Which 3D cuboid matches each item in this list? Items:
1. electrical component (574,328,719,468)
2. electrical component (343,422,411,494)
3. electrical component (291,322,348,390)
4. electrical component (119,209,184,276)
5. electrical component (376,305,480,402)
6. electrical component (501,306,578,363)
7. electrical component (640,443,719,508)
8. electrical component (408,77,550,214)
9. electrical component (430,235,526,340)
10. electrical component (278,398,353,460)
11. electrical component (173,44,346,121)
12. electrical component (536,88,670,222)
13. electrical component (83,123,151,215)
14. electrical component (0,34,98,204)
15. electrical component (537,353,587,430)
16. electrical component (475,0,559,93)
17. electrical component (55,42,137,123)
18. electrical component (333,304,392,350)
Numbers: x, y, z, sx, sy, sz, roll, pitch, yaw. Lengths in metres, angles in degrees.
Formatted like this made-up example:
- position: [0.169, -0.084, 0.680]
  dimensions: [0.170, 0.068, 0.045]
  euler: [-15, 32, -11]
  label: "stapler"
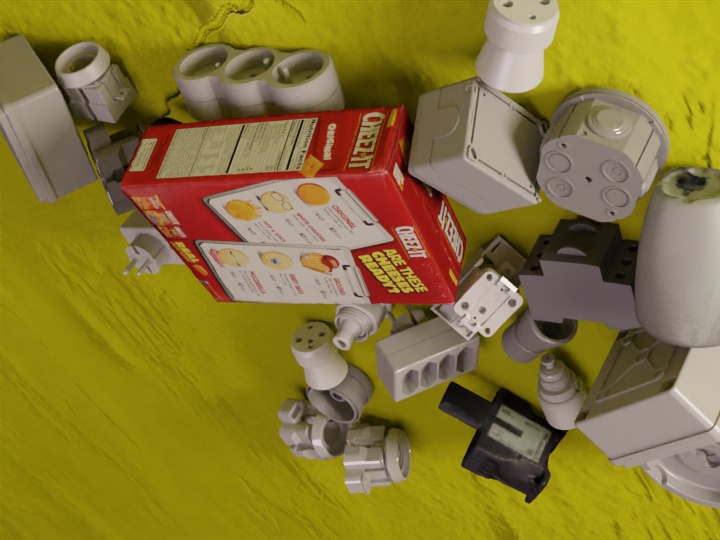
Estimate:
- position: [0.228, 0.081, 0.795]
  dimensions: [0.056, 0.108, 0.109]
  euler: [43, 144, -9]
  label: "electrical component"
- position: [0.020, 0.196, 1.132]
  dimensions: [0.057, 0.078, 0.058]
  euler: [-7, 132, 18]
  label: "electrical component"
- position: [-0.041, 0.085, 1.064]
  dimensions: [0.045, 0.045, 0.055]
  euler: [9, 138, 31]
  label: "electrical component"
- position: [-0.198, -0.022, 1.028]
  dimensions: [0.066, 0.076, 0.047]
  euler: [3, 136, 36]
  label: "electrical component"
- position: [0.051, 0.061, 0.947]
  dimensions: [0.047, 0.083, 0.075]
  euler: [87, 157, -50]
  label: "electrical component"
- position: [0.144, 0.051, 0.884]
  dimensions: [0.044, 0.044, 0.065]
  euler: [34, 150, -2]
  label: "electrical component"
- position: [0.281, 0.134, 0.858]
  dimensions: [0.108, 0.060, 0.108]
  euler: [21, 144, 16]
  label: "electrical component"
- position: [0.083, -0.080, 0.735]
  dimensions: [0.061, 0.061, 0.096]
  euler: [-10, 154, 45]
  label: "electrical component"
- position: [0.099, 0.018, 0.847]
  dimensions: [0.042, 0.063, 0.081]
  euler: [39, 103, -11]
  label: "electrical component"
- position: [-0.045, 0.174, 1.164]
  dimensions: [0.057, 0.058, 0.078]
  euler: [0, 133, 42]
  label: "electrical component"
- position: [-0.073, -0.127, 0.826]
  dimensions: [0.138, 0.052, 0.073]
  euler: [10, 139, 29]
  label: "electrical component"
- position: [0.159, -0.075, 0.709]
  dimensions: [0.080, 0.051, 0.080]
  euler: [21, 144, 16]
  label: "electrical component"
- position: [-0.201, -0.095, 0.944]
  dimensions: [0.058, 0.057, 0.078]
  euler: [38, 148, 61]
  label: "electrical component"
- position: [-0.287, -0.133, 0.944]
  dimensions: [0.108, 0.056, 0.108]
  euler: [49, 161, 41]
  label: "electrical component"
- position: [0.172, 0.102, 0.923]
  dimensions: [0.040, 0.040, 0.078]
  euler: [3, 135, 35]
  label: "electrical component"
- position: [0.099, -0.146, 0.676]
  dimensions: [0.045, 0.045, 0.055]
  euler: [24, 144, 13]
  label: "electrical component"
- position: [-0.227, -0.160, 0.914]
  dimensions: [0.066, 0.048, 0.055]
  euler: [12, 148, 28]
  label: "electrical component"
- position: [-0.003, 0.044, 0.970]
  dimensions: [0.048, 0.062, 0.048]
  euler: [21, 143, 16]
  label: "electrical component"
